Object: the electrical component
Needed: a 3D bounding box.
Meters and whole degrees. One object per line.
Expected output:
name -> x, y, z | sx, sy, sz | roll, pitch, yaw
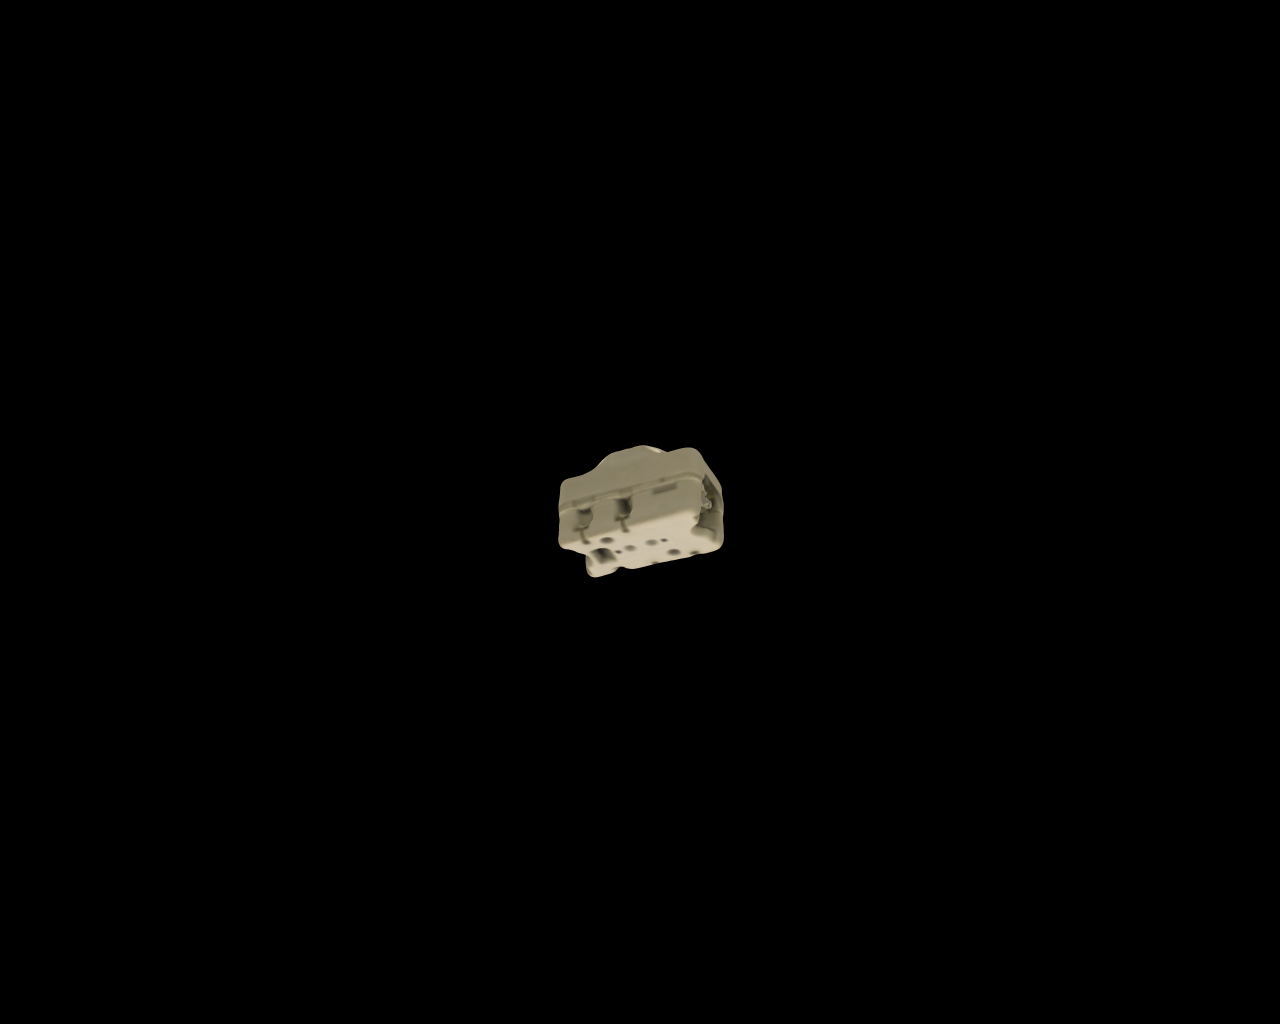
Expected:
electrical component -> 0.001, -0.003, 0.650 | 0.089, 0.056, 0.050 | -14, -36, 20
